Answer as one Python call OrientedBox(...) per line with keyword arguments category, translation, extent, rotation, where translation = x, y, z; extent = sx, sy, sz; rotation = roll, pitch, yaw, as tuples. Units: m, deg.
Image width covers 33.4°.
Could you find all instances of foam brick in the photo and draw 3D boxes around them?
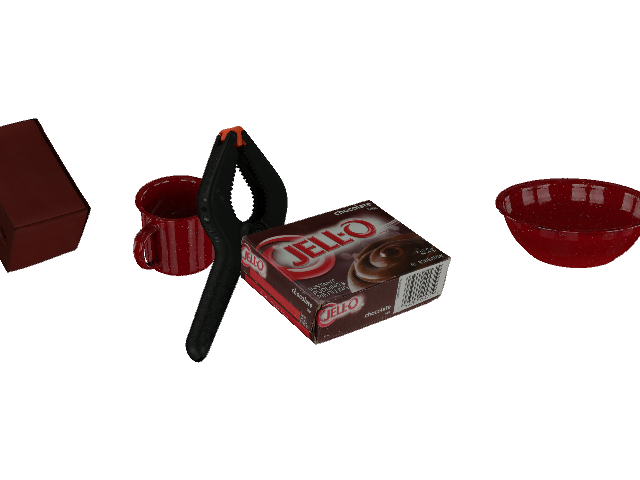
OrientedBox(category="foam brick", translation=(-0.192, -0.029, 0.685), extent=(0.051, 0.078, 0.053), rotation=(-22, -23, -34))

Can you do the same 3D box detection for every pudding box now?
OrientedBox(category="pudding box", translation=(0.016, 0.018, 0.718), extent=(0.113, 0.039, 0.090), rotation=(-15, 38, -34))

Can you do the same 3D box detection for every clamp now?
OrientedBox(category="clamp", translation=(-0.058, 0.000, 0.995), extent=(0.164, 0.210, 0.036), rotation=(-4, 0, -38))

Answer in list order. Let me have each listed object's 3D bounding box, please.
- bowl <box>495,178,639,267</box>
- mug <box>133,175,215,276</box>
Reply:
OrientedBox(category="bowl", translation=(0.261, -0.014, 1.100), extent=(0.162, 0.055, 0.162), rotation=(-2, 22, 0))
OrientedBox(category="mug", translation=(-0.164, -0.009, 1.184), extent=(0.093, 0.081, 0.117), rotation=(20, 39, 24))
